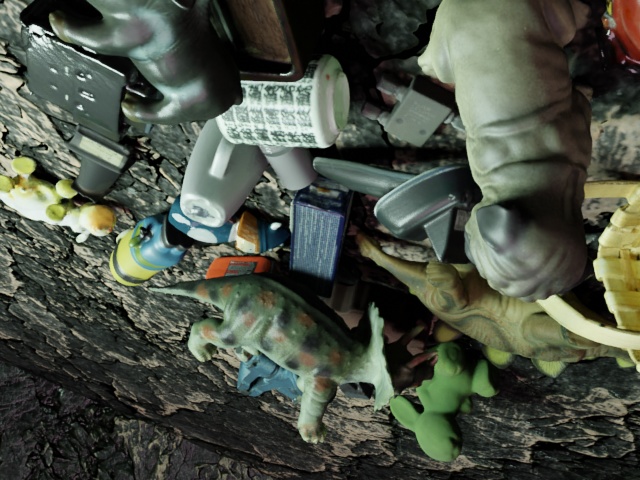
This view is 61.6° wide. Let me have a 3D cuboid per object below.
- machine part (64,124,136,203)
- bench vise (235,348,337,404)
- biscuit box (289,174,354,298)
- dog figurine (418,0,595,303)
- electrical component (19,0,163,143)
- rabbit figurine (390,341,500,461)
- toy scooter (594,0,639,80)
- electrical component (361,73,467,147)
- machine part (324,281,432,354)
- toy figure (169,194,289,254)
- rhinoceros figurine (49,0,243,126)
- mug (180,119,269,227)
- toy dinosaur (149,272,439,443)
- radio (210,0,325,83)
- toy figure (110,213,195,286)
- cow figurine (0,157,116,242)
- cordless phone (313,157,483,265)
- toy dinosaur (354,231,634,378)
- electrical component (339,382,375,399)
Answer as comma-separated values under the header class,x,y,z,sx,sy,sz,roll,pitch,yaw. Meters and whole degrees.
class,x,y,z,sx,sy,sz,roll,pitch,yaw
machine part,-0.286,-0.097,0.693,0.084,0.039,0.139,21,147,-18
bench vise,-0.027,0.216,0.962,0.241,0.129,0.223,-32,115,27
biscuit box,-0.001,-0.002,0.662,0.063,0.059,0.202,15,148,4
dog figurine,0.125,-0.076,0.349,0.121,0.190,0.172,-22,127,35
electrical component,-0.221,-0.164,0.537,0.134,0.058,0.115,26,149,-9
rabbit figurine,0.186,0.262,0.859,0.121,0.170,0.159,35,144,-23
toy scooter,0.250,-0.120,0.339,0.184,0.075,0.135,17,147,-4
electrical component,0.088,-0.112,0.484,0.094,0.021,0.063,23,148,-7
machine part,0.081,0.132,0.826,0.179,0.056,0.179,15,149,9
toy figure,-0.119,-0.017,0.709,0.154,0.057,0.064,19,-174,-3
rhinoceros figurine,-0.109,-0.152,0.345,0.112,0.073,0.190,9,148,21
mug,-0.100,-0.073,0.563,0.081,0.107,0.109,25,150,-12
toy dinosaur,-0.040,0.113,0.693,0.405,0.131,0.192,30,114,4
radio,-0.086,-0.219,0.365,0.131,0.073,0.229,6,146,20
toy figure,-0.252,0.013,0.791,0.180,0.089,0.082,-16,127,46
cow figurine,-0.385,-0.046,0.792,0.167,0.068,0.098,30,152,-10
cordless phone,0.091,-0.045,0.541,0.184,0.088,0.146,24,-167,42
toy dinosaur,0.254,0.092,0.638,0.472,0.105,0.198,23,157,12
electrical component,0.061,0.205,0.827,0.048,0.075,0.119,-4,137,38
